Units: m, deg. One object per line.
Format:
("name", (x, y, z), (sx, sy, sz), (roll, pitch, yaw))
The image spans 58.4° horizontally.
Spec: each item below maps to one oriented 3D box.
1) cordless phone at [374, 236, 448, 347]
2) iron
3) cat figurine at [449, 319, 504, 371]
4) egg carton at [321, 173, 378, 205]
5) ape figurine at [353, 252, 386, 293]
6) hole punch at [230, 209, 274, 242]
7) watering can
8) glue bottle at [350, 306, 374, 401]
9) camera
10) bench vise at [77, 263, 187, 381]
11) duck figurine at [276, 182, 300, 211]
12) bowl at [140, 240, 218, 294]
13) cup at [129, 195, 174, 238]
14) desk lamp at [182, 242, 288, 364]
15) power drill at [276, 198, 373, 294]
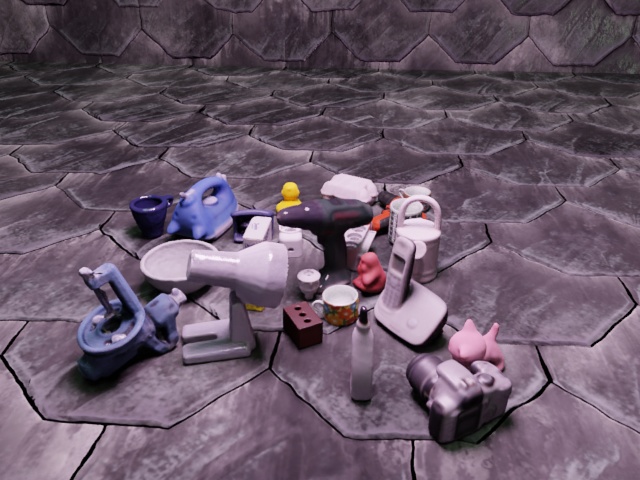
("cordless phone", (0.177, 0.096, 1.091), (0.094, 0.185, 0.147), (-22, 37, -33))
("iron", (-0.285, -0.101, 1.474), (0.118, 0.141, 0.259), (11, 32, 19))
("cat figurine", (0.271, 0.188, 1.000), (0.128, 0.118, 0.067), (-20, 36, -31))
("egg carton", (0.083, -0.133, 1.606), (0.150, 0.069, 0.107), (15, 33, 24))
("ape figurine", (0.106, 0.067, 1.235), (0.076, 0.092, 0.078), (8, 31, 13))
("hole punch", (-0.171, -0.053, 1.441), (0.108, 0.091, 0.101), (-1, 30, -2))
("watering can", (0.218, -0.005, 1.259), (0.101, 0.194, 0.172), (-6, 30, -10))
("glue bottle", (0.070, 0.181, 0.954), (0.037, 0.173, 0.078), (0, 30, 0))
("camera", (0.217, 0.234, 0.936), (0.143, 0.101, 0.136), (-16, 33, -25))
("bench vise", (-0.345, 0.117, 1.013), (0.121, 0.220, 0.208), (15, 33, 24))
("duck figurine", (-0.081, -0.111, 1.549), (0.077, 0.086, 0.104), (1, 30, 2))
("bowl", (-0.299, 0.070, 1.243), (0.167, 0.075, 0.167), (0, 30, 0))
("cup", (-0.417, -0.060, 1.447), (0.091, 0.095, 0.118), (22, 37, 33))
("desk lamp", (-0.158, 0.106, 1.041), (0.203, 0.214, 0.117), (-7, 31, -12))
("power drill", (0.011, 0.004, 1.226), (0.230, 0.208, 0.075), (-19, 35, -30))
